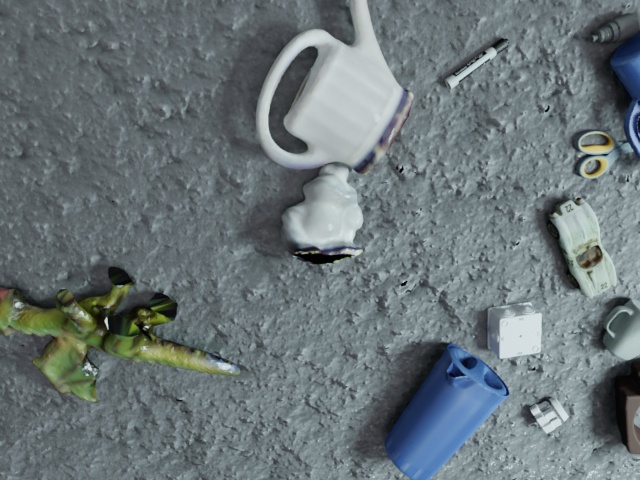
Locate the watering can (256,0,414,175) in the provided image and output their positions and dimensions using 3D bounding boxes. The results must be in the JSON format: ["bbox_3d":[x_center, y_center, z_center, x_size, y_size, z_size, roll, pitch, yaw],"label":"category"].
[{"bbox_3d":[0.049,-0.249,0.790,0.223,0.105,0.346,30,98,-16],"label":"watering can"}]

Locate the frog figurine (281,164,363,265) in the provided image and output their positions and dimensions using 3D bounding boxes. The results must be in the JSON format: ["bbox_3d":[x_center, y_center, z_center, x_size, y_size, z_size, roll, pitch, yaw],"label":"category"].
[{"bbox_3d":[0.003,-0.043,0.860,0.137,0.121,0.162,-4,71,2],"label":"frog figurine"}]

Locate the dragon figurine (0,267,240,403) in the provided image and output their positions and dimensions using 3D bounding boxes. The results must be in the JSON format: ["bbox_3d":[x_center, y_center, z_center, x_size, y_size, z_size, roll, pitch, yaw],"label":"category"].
[{"bbox_3d":[-0.364,0.188,0.878,0.408,0.125,0.239,37,116,-14],"label":"dragon figurine"}]
